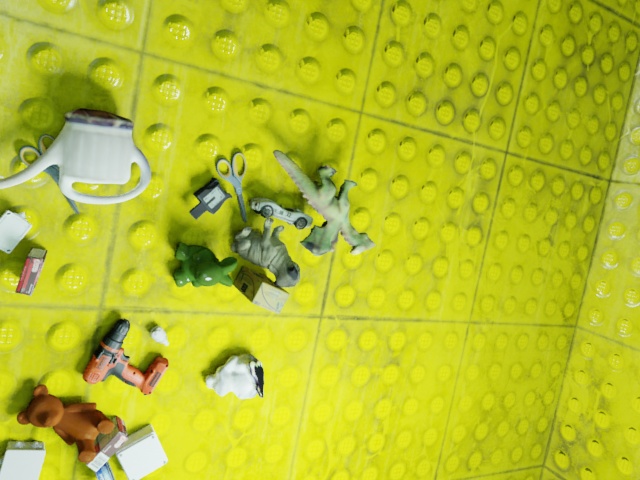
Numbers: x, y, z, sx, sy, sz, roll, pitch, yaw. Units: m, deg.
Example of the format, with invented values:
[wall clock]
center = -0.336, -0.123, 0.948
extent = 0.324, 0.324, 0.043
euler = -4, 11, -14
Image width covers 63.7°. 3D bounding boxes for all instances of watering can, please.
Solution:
[watering can]
center = -0.570, -0.198, 1.209
extent = 0.348, 0.104, 0.223
euler = 2, 98, -34

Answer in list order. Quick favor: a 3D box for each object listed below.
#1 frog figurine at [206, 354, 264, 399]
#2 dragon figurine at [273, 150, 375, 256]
[frog figurine]
center = -0.249, 0.409, 1.520
extent = 0.159, 0.125, 0.135
euler = -12, 120, 11
[dragon figurine]
center = 0.005, -0.075, 1.491
extent = 0.407, 0.121, 0.247
euler = 24, 62, -31
